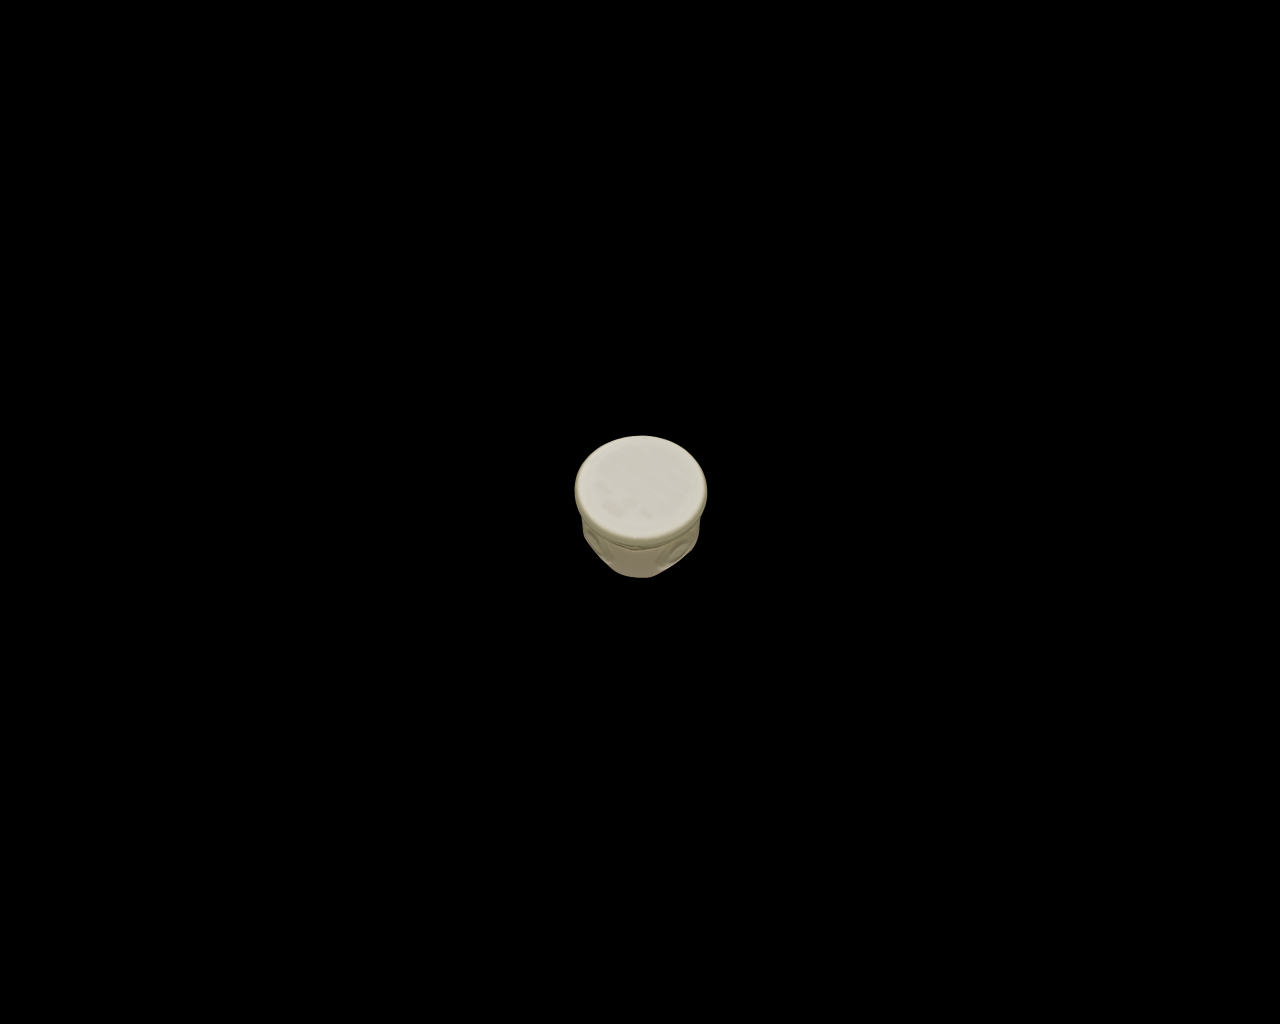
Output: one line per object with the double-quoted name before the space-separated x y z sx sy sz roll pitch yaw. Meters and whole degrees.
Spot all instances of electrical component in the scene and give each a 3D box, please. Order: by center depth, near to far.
"electrical component" 0.001 -0.003 0.650 0.080 0.080 0.050 0 -35 0
